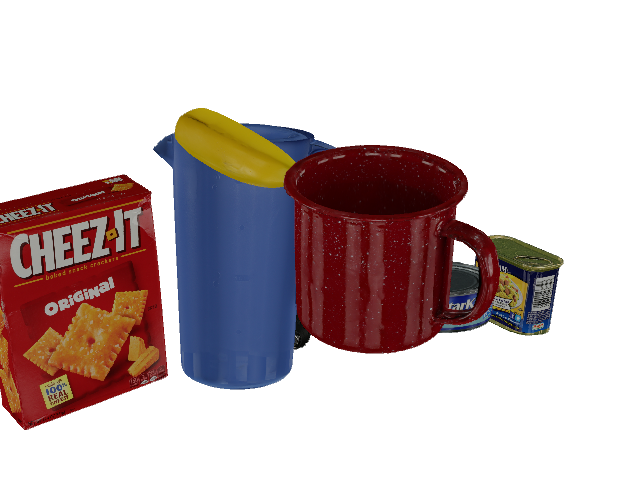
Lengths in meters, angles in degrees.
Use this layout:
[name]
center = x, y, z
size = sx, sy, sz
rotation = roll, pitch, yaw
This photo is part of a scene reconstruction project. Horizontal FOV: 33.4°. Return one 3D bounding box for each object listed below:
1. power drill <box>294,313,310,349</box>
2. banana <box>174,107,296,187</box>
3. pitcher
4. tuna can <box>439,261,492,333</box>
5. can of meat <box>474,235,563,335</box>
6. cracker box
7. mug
[power drill]
center = 0.043, 0.068, 1.236
size = 0.188, 0.057, 0.184
rotation = 0, 28, 6
[banana]
center = -0.070, -0.067, 0.779
size = 0.069, 0.037, 0.198
rotation = 37, -3, -34
[pitcher]
center = -0.066, 0.012, 1.008
size = 0.144, 0.243, 0.149
rotation = -9, 17, -39
[tuna can]
center = 0.093, 0.044, 0.841
size = 0.086, 0.034, 0.086
rotation = -1, 15, 0
[can of meat]
center = 0.214, 0.050, 1.185
size = 0.057, 0.084, 0.102
rotation = -9, 23, -36
[cracker box]
center = -0.242, 0.059, 1.056
size = 0.163, 0.214, 0.072
rotation = -17, 28, -32
[mug]
center = 0.038, 0.008, 0.548
size = 0.117, 0.081, 0.093
rotation = 16, 31, 29
